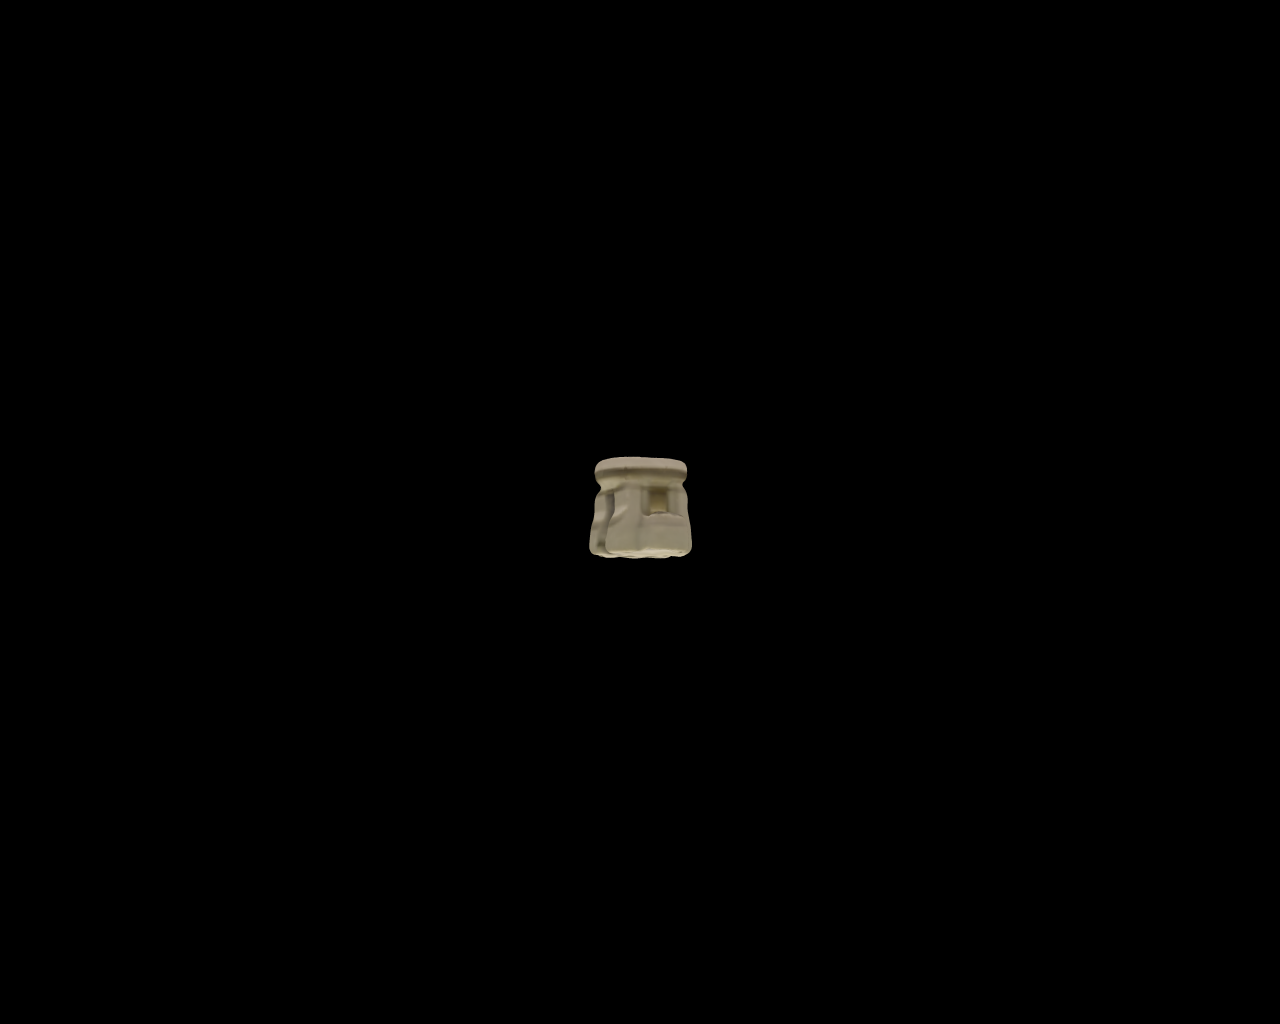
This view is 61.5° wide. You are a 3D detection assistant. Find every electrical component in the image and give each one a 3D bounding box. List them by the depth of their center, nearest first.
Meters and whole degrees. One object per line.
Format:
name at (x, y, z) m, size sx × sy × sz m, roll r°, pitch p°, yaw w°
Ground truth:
electrical component at (0.001, -0.003, 0.650) m, size 0.058 × 0.057 × 0.078 m, roll 4°, pitch -8°, yaw -27°
